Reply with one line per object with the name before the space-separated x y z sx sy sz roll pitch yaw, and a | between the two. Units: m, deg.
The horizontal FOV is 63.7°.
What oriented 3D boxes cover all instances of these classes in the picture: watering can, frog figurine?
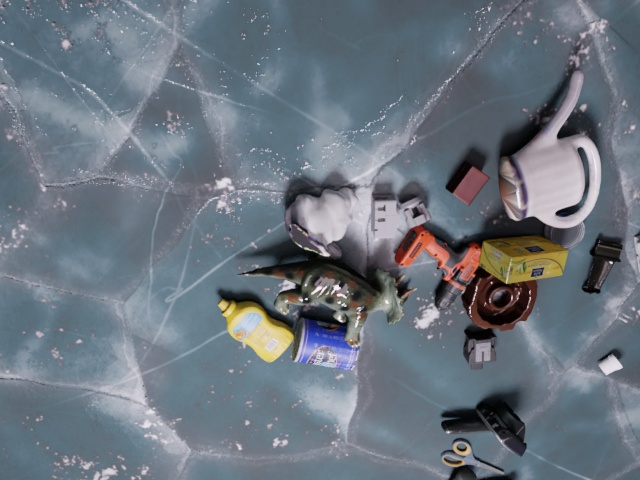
watering can | 0.493 -0.176 1.118 0.224 0.105 0.342 -17 110 0
frog figurine | 0.003 -0.057 1.134 0.137 0.121 0.162 37 67 -8
